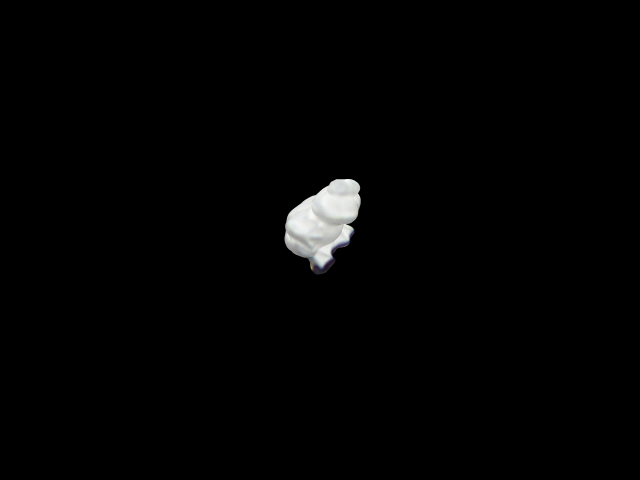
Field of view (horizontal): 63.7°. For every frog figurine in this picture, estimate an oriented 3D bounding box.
[{"bbox_3d":[0.003,-0.043,0.850,0.139,0.155,0.124,-30,55,-24],"label":"frog figurine"}]
